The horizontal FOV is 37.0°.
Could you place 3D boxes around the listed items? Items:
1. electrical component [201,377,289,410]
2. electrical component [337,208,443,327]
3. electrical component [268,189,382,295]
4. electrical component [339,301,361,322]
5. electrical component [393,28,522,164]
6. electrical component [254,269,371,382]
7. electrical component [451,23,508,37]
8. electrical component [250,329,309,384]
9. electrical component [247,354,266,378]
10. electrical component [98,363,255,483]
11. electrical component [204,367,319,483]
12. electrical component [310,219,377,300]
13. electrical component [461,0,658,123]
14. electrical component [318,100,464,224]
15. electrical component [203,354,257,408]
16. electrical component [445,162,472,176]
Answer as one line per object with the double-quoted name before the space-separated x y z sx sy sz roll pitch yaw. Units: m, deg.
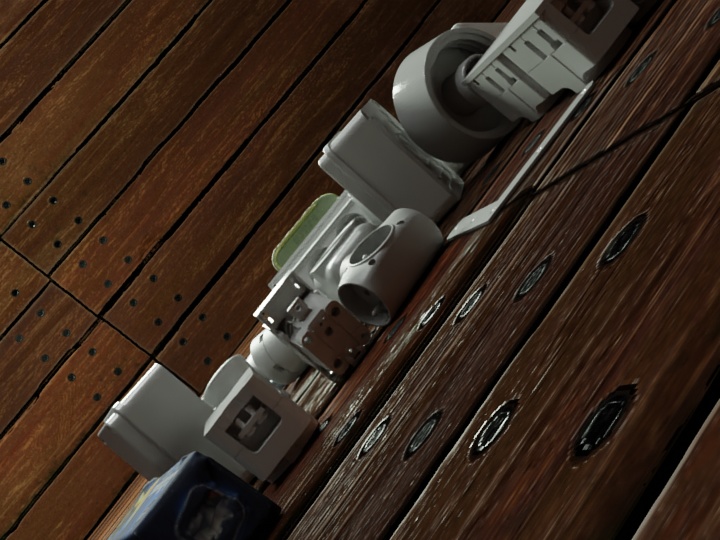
"electrical component" -0.121 0.136 0.972 0.108 0.060 0.108 -51 5 6
"electrical component" 0.011 0.001 0.771 0.079 0.044 0.077 -18 30 53
"electrical component" -0.015 -0.002 0.956 0.121 0.078 0.063 -50 -24 21
"electrical component" -0.021 0.044 0.850 0.040 0.040 0.046 -53 10 -20
"electrical component" 0.089 -0.149 0.898 0.108 0.108 0.060 -54 11 -26
"electrical component" -0.029 0.043 0.758 0.042 0.081 0.064 -52 27 -10
"electrical component" 0.107 -0.185 1.050 0.109 0.056 0.108 -16 -26 -50
"electrical component" -0.066 0.070 0.998 0.047 0.055 0.055 -44 8 32
"electrical component" -0.103 0.108 1.140 0.062 0.048 0.048 -58 5 -4
"electrical component" -0.134 0.132 0.801 0.057 0.113 0.078 -50 4 -25
"electrical component" -0.065 0.103 0.711 0.050 0.056 0.089 -52 4 -6
"electrical component" 0.000 0.000 0.859 0.053 0.059 0.095 -52 4 -13
"electrical component" 0.149 -0.176 0.769 0.105 0.060 0.186 -52 5 -8
"electrical component" 0.027 -0.082 0.909 0.057 0.113 0.078 -47 5 19
"electrical component" -0.078 0.099 0.799 0.044 0.065 0.044 -50 -14 -17
"electrical component" 0.087 -0.120 0.998 0.047 0.055 0.055 -45 6 25
